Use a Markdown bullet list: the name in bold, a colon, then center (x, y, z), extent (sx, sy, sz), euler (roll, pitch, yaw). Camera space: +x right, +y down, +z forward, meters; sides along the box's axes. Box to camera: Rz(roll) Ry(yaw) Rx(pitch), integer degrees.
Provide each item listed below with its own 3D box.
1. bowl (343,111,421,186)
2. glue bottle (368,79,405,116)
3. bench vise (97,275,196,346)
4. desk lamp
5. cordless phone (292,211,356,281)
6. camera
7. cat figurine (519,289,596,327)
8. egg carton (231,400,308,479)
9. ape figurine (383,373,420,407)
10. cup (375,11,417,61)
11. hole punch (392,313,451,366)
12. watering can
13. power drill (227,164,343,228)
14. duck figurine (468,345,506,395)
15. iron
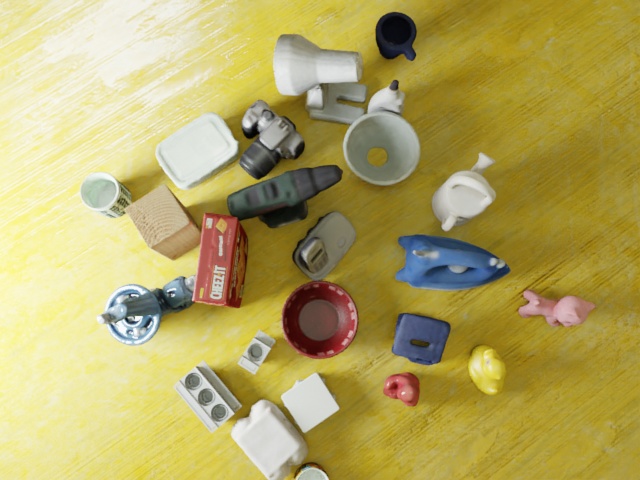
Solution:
- **bowl**: center (0.132, -0.193, 1.259), extent (0.167, 0.074, 0.167), euler (0, 81, -3)
- **glue bottle**: center (0.149, -0.302, 1.227), extent (0.078, 0.173, 0.037), euler (13, 81, 0)
- **bench vise**: center (-0.342, 0.118, 1.113), extent (0.121, 0.219, 0.207), euler (43, 82, 4)
- **desk lamp**: center (0.007, -0.340, 1.205), extent (0.203, 0.213, 0.118), euler (8, 81, -2)
- **cordless phone**: center (0.011, 0.004, 1.167), extent (0.094, 0.185, 0.148), euler (37, 81, 3)
- **camera**: center (-0.122, -0.210, 1.235), extent (0.143, 0.101, 0.137), euler (41, 82, 4)
- **cat figurine**: center (0.502, 0.144, 1.205), extent (0.128, 0.117, 0.067), euler (15, 81, 0)
- **egg carton**: center (-0.100, 0.405, 1.158), extent (0.107, 0.069, 0.150), euler (-42, 86, -8)
- **ape figurine**: center (0.175, 0.310, 1.176), extent (0.076, 0.092, 0.078), euler (-32, 84, -7)
- **cup**: center (0.172, -0.440, 1.289), extent (0.092, 0.095, 0.118), euler (-34, 84, -7)
- **hole punch**: center (0.211, 0.208, 1.194), extent (0.108, 0.091, 0.101), euler (12, 81, -1)
- **watering can**: center (0.305, -0.101, 1.194), extent (0.101, 0.194, 0.173), euler (9, 81, -1)
- **power drill**: center (-0.070, -0.087, 1.164), extent (0.229, 0.208, 0.075), euler (-18, 82, -5)
- **duck figurine**: center (0.358, 0.272, 1.194), extent (0.077, 0.086, 0.104), euler (-10, 82, -4)
- **iron**: center (0.294, 0.045, 1.198), extent (0.258, 0.141, 0.119), euler (5, 81, -2)
